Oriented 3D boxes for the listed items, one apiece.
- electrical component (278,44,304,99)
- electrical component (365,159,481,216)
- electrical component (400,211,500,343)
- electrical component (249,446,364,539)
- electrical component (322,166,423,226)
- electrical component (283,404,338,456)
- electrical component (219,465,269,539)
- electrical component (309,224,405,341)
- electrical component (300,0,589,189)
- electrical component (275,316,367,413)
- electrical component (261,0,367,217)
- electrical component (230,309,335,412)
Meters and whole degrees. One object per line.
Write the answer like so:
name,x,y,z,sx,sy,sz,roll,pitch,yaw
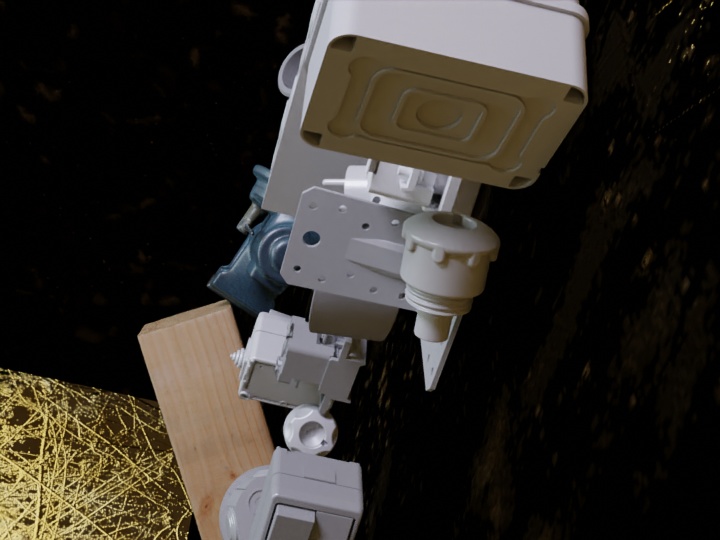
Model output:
electrical component,0.000,-0.141,0.892,0.138,0.074,0.052,27,87,44
electrical component,0.045,-0.096,0.589,0.078,0.063,0.121,-96,21,-67
electrical component,0.041,0.005,0.529,0.048,0.048,0.062,-97,16,-68
electrical component,-0.039,0.178,0.719,0.061,0.062,0.096,-94,19,-65
electrical component,0.013,-0.048,0.680,0.044,0.079,0.077,75,-160,-55
electrical component,-0.042,0.131,0.882,0.062,0.043,0.043,174,110,-83
electrical component,-0.064,0.188,0.815,0.051,0.080,0.080,147,136,-70
electrical component,0.000,0.000,0.737,0.099,0.064,0.099,-166,90,-82
electrical component,0.035,-0.088,0.469,0.078,0.113,0.057,116,162,-57
electrical component,-0.031,0.068,0.839,0.042,0.064,0.081,-88,14,-51
electrical component,0.005,-0.113,0.745,0.186,0.105,0.060,112,168,-47
electrical component,-0.063,0.077,0.927,0.061,0.096,0.061,113,168,-48
